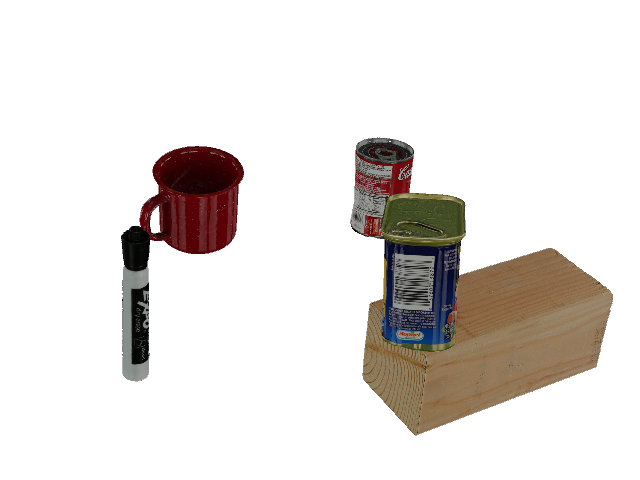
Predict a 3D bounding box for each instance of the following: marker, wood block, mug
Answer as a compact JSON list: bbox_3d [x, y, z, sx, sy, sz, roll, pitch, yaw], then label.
[{"bbox_3d":[-0.126,0.044,0.726,0.020,0.121,0.020,5,32,-3],"label":"marker"},{"bbox_3d":[0.151,0.086,0.966,0.205,0.090,0.091,-15,36,-26],"label":"wood block"},{"bbox_3d":[-0.136,-0.035,1.109,0.117,0.081,0.093,-29,49,-35],"label":"mug"}]

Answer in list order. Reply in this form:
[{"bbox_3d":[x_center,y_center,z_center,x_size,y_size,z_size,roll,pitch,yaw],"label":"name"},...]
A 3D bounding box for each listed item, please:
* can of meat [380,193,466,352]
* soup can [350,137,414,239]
[{"bbox_3d":[0.072,0.021,0.754,0.057,0.084,0.102,3,19,6],"label":"can of meat"},{"bbox_3d":[0.071,-0.061,1.258,0.068,0.102,0.068,3,27,-2],"label":"soup can"}]
